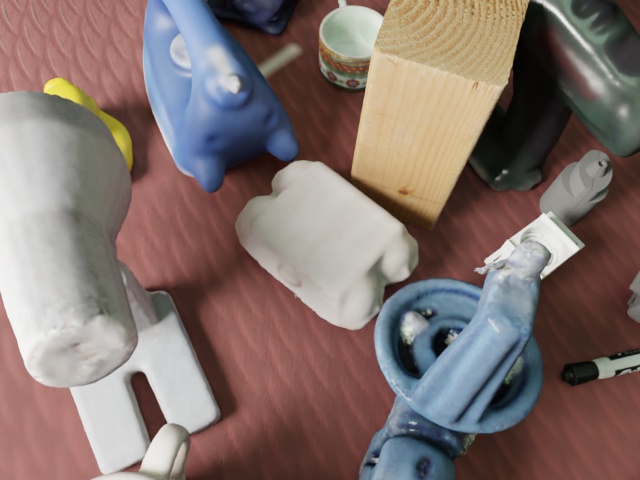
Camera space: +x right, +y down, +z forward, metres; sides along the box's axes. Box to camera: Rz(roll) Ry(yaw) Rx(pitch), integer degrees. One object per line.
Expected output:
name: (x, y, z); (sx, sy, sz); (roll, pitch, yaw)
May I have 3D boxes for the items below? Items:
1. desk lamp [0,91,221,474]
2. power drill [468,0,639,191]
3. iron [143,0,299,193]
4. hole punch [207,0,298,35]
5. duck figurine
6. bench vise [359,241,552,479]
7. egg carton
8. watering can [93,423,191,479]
desk lamp: (-0.156, 0.036, 0.390); (0.118, 0.213, 0.203); (-26, 69, -14)
power drill: (0.179, -0.142, 0.496); (0.076, 0.208, 0.229); (-34, 72, -17)
iron: (-0.116, -0.180, 0.531); (0.119, 0.141, 0.258); (-25, 69, -14)
hole punch: (-0.067, -0.294, 0.614); (0.101, 0.091, 0.109); (17, 65, 4)
duck figurine: (-0.218, -0.099, 0.518); (0.077, 0.086, 0.104); (-27, 70, -15)
bench vise: (0.096, 0.103, 0.372); (0.121, 0.220, 0.207); (5, 65, -1)
egg carton: (0.005, 0.002, 0.495); (0.150, 0.069, 0.107); (38, 69, 13)
watering can: (-0.117, 0.196, 0.329); (0.101, 0.194, 0.173); (-3, 65, -5)
